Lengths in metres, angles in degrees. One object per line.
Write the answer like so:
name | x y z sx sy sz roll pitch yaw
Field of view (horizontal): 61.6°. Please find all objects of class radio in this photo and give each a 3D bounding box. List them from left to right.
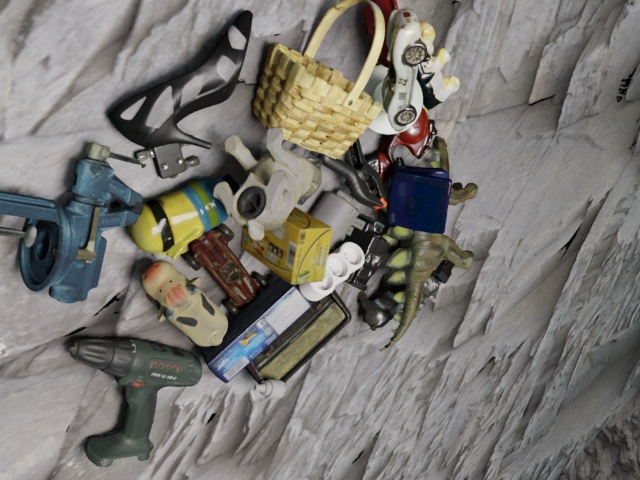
radio | -0.056 0.174 1.050 0.229 0.073 0.131 -42 131 -16

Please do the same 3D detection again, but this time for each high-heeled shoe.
high-heeled shoe | -0.193 -0.239 0.768 0.145 0.086 0.248 20 79 -13

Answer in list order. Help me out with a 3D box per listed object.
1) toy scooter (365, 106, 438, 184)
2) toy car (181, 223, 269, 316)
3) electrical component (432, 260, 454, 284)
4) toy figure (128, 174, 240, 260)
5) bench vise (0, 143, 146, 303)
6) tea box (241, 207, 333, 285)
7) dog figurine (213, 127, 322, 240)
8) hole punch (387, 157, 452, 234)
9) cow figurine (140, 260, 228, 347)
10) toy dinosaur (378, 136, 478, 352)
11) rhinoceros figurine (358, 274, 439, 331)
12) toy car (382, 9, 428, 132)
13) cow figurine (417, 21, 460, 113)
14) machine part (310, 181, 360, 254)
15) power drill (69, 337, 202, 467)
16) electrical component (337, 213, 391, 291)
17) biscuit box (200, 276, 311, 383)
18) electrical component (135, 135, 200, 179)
toy scooter | 0.172 -0.176 1.049 0.135 0.075 0.183 26 99 -10
toy car | -0.156 0.057 0.930 0.089 0.053 0.201 -44 131 -18
electrical component | 0.270 0.069 1.270 0.119 0.075 0.047 -51 134 -5
toy figure | -0.205 -0.044 0.823 0.180 0.082 0.089 -34 116 -16
bench vise | -0.351 -0.029 0.682 0.240 0.129 0.223 10 106 -50
tea box | -0.060 -0.003 0.899 0.068 0.170 0.098 -3 114 -37
dog figurine | -0.056 -0.068 0.830 0.190 0.121 0.172 27 73 -59
hole punch | 0.186 -0.075 1.004 0.116 0.092 0.142 2 114 -1
cow figurine | -0.215 0.104 0.852 0.085 0.127 0.194 -47 134 -16
toy dinosaur | 0.214 0.003 1.128 0.198 0.105 0.471 9 82 -16
rhinoceros figurine | 0.176 0.130 1.196 0.190 0.112 0.073 -26 123 -18
toy car | 0.128 -0.261 0.848 0.056 0.073 0.201 -5 143 -3
cow figurine | 0.197 -0.328 1.030 0.098 0.068 0.167 -45 131 -7
machine part | -0.002 -0.003 1.009 0.243 0.079 0.079 -55 133 -5
power drill | -0.319 0.257 0.880 0.232 0.086 0.207 13 94 -45
electrical component | 0.069 0.016 1.051 0.058 0.115 0.134 24 96 -45
biscuit box | -0.114 0.154 0.940 0.203 0.063 0.059 -41 119 -7
electrical component | -0.228 -0.123 0.806 0.094 0.021 0.063 -25 125 -29
